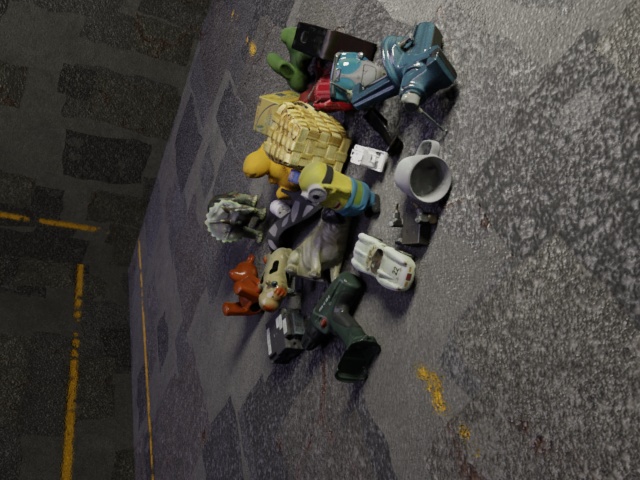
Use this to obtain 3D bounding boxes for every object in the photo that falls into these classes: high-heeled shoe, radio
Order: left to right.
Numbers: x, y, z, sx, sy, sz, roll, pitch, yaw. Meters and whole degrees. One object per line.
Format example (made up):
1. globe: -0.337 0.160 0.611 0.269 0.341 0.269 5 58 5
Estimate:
1. high-heeled shoe: -0.059 -0.028 1.417 0.145 0.086 0.248 29 130 29
2. radio: 0.027 -0.471 1.306 0.230 0.131 0.073 46 124 57

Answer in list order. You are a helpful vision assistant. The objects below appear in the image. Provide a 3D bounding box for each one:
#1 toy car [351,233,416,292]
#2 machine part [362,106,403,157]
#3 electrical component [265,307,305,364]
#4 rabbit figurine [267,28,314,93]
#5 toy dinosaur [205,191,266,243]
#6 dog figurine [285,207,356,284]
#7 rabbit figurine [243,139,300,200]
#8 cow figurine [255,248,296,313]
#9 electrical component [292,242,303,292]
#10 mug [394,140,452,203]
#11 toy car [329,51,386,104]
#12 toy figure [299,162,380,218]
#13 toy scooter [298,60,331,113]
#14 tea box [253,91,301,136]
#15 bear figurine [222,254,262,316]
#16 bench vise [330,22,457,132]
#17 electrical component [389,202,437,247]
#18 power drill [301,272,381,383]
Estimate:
1. toy car: 0.118 0.041 1.045 0.202 0.056 0.073 32 109 60
2. machine part: 0.127 -0.232 1.113 0.039 0.084 0.139 -34 54 11
3. electrical component: -0.084 0.237 1.353 0.134 0.058 0.115 -46 44 46
4. rabbit figurine: -0.056 -0.485 1.474 0.121 0.159 0.170 44 135 47
5. toy dinosaur: -0.288 -0.091 1.701 0.405 0.192 0.131 37 112 58
6. dog figurine: 0.001 -0.003 1.228 0.173 0.121 0.190 5 78 41
7. rabbit figurine: -0.124 -0.203 1.454 0.122 0.173 0.162 146 124 -59
8. cow figurine: -0.109 0.102 1.384 0.127 0.085 0.195 -42 25 45
9. electrical component: -0.035 0.069 1.328 0.075 0.048 0.119 -37 50 53
10. mug: 0.177 -0.126 0.967 0.107 0.081 0.109 -148 66 -71
11. toy car: 0.091 -0.343 1.164 0.103 0.161 0.109 18 105 27
12. toy figure: 0.039 -0.100 1.109 0.082 0.180 0.089 -51 36 39
13. toy scooter: -0.007 -0.394 1.405 0.183 0.075 0.135 -52 38 37
14. tea box: -0.104 -0.343 1.458 0.068 0.169 0.098 25 120 18
15. bear figurine: -0.230 0.128 1.592 0.120 0.132 0.196 -56 41 25
16. bench vise: 0.144 -0.302 1.024 0.241 0.128 0.223 -17 57 40
17. electrical component: 0.168 -0.028 0.986 0.102 0.045 0.078 7 86 62
18. power drill: 0.040 0.199 1.125 0.232 0.086 0.207 -64 24 22
